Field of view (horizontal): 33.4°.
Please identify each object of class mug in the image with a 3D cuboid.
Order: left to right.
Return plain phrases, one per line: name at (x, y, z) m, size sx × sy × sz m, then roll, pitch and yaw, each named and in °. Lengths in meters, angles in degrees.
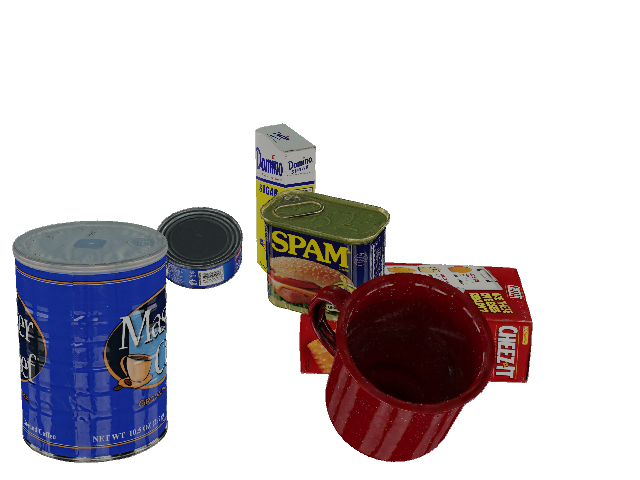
mug at (0.039, 0.073, 0.639) m, size 0.117 × 0.082 × 0.093 m, roll 36°, pitch 55°, yaw 16°

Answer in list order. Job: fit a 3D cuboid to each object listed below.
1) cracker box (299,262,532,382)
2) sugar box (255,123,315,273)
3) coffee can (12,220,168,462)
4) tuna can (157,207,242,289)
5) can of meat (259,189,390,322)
cracker box at (0.093, 0.078, 1.059) m, size 0.214 × 0.072 × 0.164 m, roll 3°, pitch 17°, yaw 5°
sugar box at (-0.042, -0.038, 1.246) m, size 0.048 × 0.176 × 0.093 m, roll -12°, pitch 27°, yaw -22°
coffee can at (-0.157, 0.067, 0.739) m, size 0.103 × 0.140 × 0.103 m, roll 2°, pitch 17°, yaw -1°
tuna can at (-0.120, 0.008, 1.059) m, size 0.086 × 0.034 × 0.086 m, roll 2°, pitch 44°, yaw -2°
can of meat at (0.003, 0.014, 0.864) m, size 0.102 × 0.084 × 0.057 m, roll 13°, pitch 33°, yaw 23°
